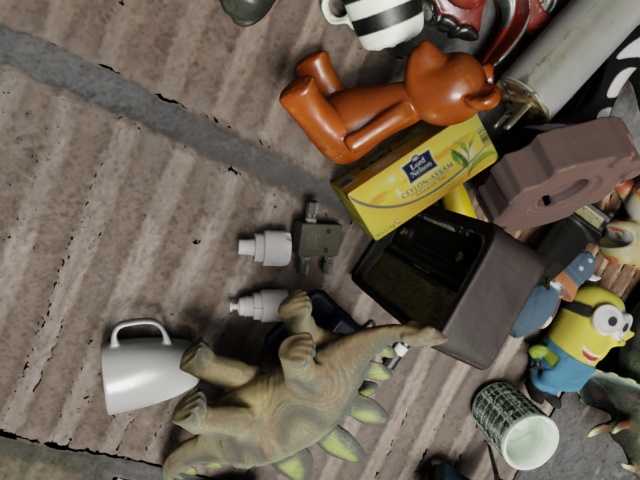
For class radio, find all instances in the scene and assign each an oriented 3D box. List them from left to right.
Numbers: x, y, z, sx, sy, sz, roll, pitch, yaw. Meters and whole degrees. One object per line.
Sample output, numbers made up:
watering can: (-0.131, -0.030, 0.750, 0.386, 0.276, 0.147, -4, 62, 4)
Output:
radio: (0.128, 0.034, 0.595, 0.073, 0.230, 0.131, 30, 93, -22)

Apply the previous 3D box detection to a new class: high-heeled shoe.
high-heeled shoe: (0.305, -0.194, 0.655, 0.249, 0.086, 0.145, -20, 100, -8)

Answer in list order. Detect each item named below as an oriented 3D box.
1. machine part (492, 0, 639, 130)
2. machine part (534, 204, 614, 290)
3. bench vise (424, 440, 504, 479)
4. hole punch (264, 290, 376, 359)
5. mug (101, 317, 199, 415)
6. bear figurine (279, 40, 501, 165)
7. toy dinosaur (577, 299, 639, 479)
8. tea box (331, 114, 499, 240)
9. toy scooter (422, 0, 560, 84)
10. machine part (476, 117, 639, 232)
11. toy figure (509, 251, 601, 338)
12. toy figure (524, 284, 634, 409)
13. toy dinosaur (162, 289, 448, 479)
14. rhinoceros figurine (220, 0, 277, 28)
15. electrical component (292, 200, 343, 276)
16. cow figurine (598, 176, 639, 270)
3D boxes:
machine part: (0.284, -0.217, 0.610, 0.079, 0.079, 0.243, 41, 91, -19)
machine part: (0.320, -0.002, 0.707, 0.084, 0.039, 0.139, 38, 78, 6)
bench vise: (0.219, 0.438, 0.766, 0.240, 0.129, 0.223, 45, 100, -1)
hole punch: (0.007, 0.143, 0.673, 0.142, 0.092, 0.115, -46, 112, -2)
mug: (-0.201, 0.142, 0.636, 0.107, 0.081, 0.109, -4, 100, -23)
bear figurine: (0.076, -0.158, 0.562, 0.196, 0.120, 0.131, -21, 121, 29)
toy dinosaur: (0.501, 0.134, 0.765, 0.192, 0.131, 0.404, 19, 94, -17)
tea box: (0.106, -0.080, 0.629, 0.170, 0.098, 0.068, -32, 108, 0)
toy scooter: (0.182, -0.256, 0.612, 0.184, 0.075, 0.135, 17, 100, -21)
machine part: (0.274, -0.069, 0.626, 0.179, 0.179, 0.056, -14, 68, -8)
toy figure: (0.309, 0.069, 0.733, 0.154, 0.058, 0.064, -39, 115, -6)
toy figure: (0.351, 0.145, 0.750, 0.082, 0.089, 0.180, 13, 114, -44)
toy dinosaur: (-0.060, 0.189, 0.578, 0.471, 0.105, 0.198, -30, 121, 31)
rhinoceros figurine: (-0.030, -0.303, 0.554, 0.190, 0.073, 0.112, -40, 107, 0)
electrical component: (-0.001, -0.002, 0.658, 0.063, 0.021, 0.094, 0, 104, -30)
cow figurine: (0.459, -0.039, 0.725, 0.195, 0.085, 0.127, -40, 102, -1)
